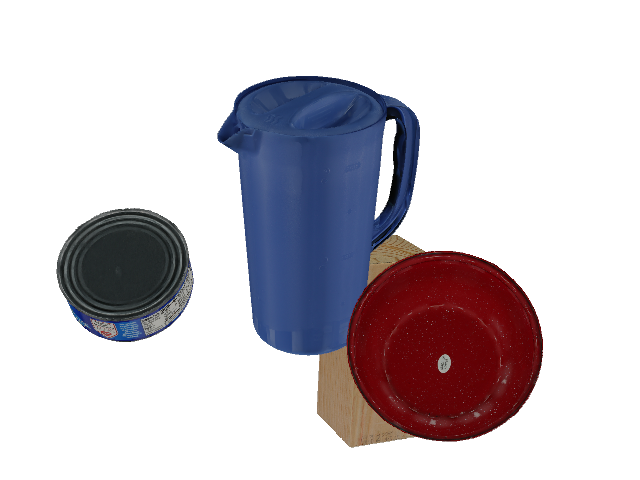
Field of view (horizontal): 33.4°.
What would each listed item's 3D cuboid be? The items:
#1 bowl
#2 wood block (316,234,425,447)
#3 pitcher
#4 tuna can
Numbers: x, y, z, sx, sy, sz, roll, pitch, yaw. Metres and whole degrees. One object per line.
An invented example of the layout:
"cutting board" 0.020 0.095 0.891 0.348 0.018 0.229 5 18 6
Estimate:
"bowl" 0.098 0.091 0.857 0.162 0.162 0.055 0 7 8
"wood block" 0.058 0.107 1.158 0.090 0.206 0.091 -5 18 -23
"pitcher" 0.000 -0.021 0.982 0.149 0.243 0.144 11 33 17
"tuna can" -0.127 0.023 0.703 0.086 0.086 0.034 0 -33 2
